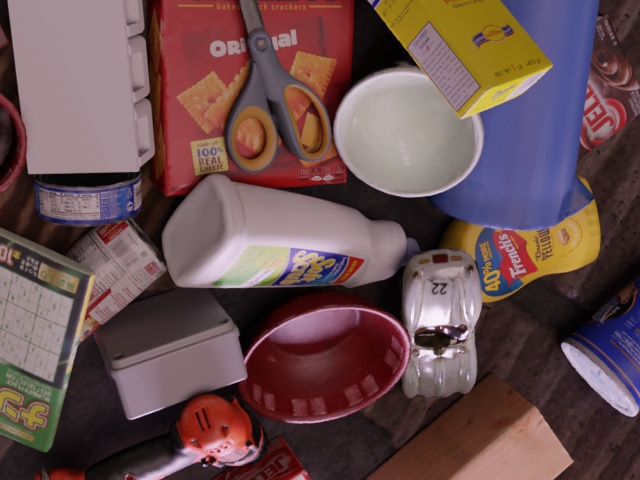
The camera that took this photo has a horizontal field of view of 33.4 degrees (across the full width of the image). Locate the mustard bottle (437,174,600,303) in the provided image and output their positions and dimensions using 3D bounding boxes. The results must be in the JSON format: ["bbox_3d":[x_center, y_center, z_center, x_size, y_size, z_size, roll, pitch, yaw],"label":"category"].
[{"bbox_3d":[0.175,0.007,1.029,0.191,0.058,0.096,-21,117,-13],"label":"mustard bottle"}]

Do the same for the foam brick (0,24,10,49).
[{"bbox_3d":[-0.276,-0.173,0.803,0.053,0.051,0.078,-29,115,-11],"label":"foam brick"}]

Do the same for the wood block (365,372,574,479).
[{"bbox_3d":[0.136,0.243,1.072,0.206,0.090,0.090,-40,116,-6],"label":"wood block"}]

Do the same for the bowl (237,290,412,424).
[{"bbox_3d":[-0.001,0.097,0.973,0.162,0.055,0.162,-9,135,-9],"label":"bowl"}]

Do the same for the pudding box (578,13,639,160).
[{"bbox_3d":[0.251,-0.147,1.020,0.090,0.039,0.113,-36,115,-6],"label":"pudding box"}]

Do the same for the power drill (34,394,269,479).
[{"bbox_3d":[-0.140,0.198,0.939,0.187,0.057,0.184,-26,159,0],"label":"power drill"}]

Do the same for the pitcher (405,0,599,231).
[{"bbox_3d":[0.160,-0.141,0.925,0.149,0.145,0.243,-7,116,-26],"label":"pitcher"}]

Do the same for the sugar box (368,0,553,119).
[{"bbox_3d":[0.093,-0.182,0.828,0.093,0.048,0.176,-25,76,-44],"label":"sugar box"}]

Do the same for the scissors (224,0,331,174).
[{"bbox_3d":[-0.060,-0.138,0.837,0.096,0.016,0.201,-35,113,-8],"label":"scissors"}]

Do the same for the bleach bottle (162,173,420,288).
[{"bbox_3d":[-0.006,0.001,0.923,0.250,0.068,0.103,4,146,-40],"label":"bleach bottle"}]

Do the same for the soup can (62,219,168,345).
[{"bbox_3d":[-0.185,0.029,0.893,0.102,0.069,0.068,-41,116,-5],"label":"soup can"}]

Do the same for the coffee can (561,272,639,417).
[{"bbox_3d":[0.334,0.096,1.094,0.140,0.103,0.102,-41,116,-5],"label":"coffee can"}]

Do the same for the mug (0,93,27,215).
[{"bbox_3d":[-0.272,-0.072,0.820,0.093,0.082,0.117,-25,114,-12],"label":"mug"}]

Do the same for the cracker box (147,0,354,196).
[{"bbox_3d":[-0.057,-0.149,0.883,0.164,0.072,0.214,-4,107,-20],"label":"cracker box"}]

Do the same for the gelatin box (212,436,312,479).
[{"bbox_3d":[-0.057,0.232,1.004,0.089,0.073,0.030,-32,115,-9],"label":"gelatin box"}]

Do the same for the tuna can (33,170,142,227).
[{"bbox_3d":[-0.187,-0.039,0.861,0.086,0.086,0.034,-5,110,-19],"label":"tuna can"}]
